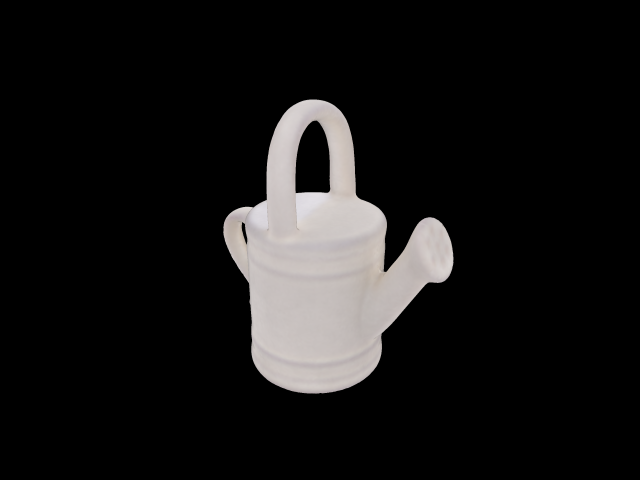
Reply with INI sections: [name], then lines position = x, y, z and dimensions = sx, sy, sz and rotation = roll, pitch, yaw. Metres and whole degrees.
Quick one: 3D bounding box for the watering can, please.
[watering can]
position = 0.005, 0.001, 0.402
dimensions = 0.172, 0.194, 0.101
rotation = 4, 25, 10
